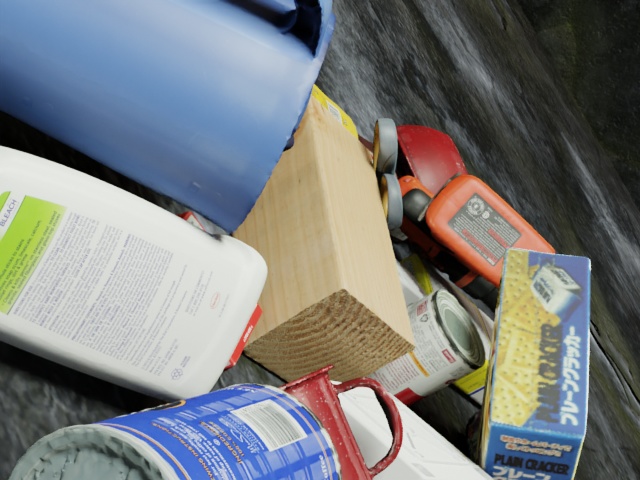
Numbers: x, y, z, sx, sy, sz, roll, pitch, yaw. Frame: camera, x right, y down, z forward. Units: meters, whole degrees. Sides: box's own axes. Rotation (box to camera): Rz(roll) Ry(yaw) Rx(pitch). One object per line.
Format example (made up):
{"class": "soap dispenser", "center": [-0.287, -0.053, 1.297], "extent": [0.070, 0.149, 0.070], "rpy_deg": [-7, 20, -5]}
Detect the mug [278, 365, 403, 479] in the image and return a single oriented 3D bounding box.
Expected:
{"class": "mug", "center": [-0.008, 0.122, 0.612], "extent": [0.093, 0.117, 0.081], "rpy_deg": [107, -40, -82]}

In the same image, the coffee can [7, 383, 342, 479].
{"class": "coffee can", "center": [-0.064, 0.127, 0.499], "extent": [0.103, 0.103, 0.140], "rpy_deg": [63, 23, 12]}

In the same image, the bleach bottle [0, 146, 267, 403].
{"class": "bleach bottle", "center": [-0.140, -0.001, 0.520], "extent": [0.068, 0.102, 0.250], "rpy_deg": [17, -12, 46]}

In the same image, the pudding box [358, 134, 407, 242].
{"class": "pudding box", "center": [0.050, -0.055, 1.047], "extent": [0.113, 0.039, 0.090], "rpy_deg": [28, 35, -51]}

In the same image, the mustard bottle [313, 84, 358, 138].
{"class": "mustard bottle", "center": [-0.044, -0.131, 0.926], "extent": [0.191, 0.058, 0.096], "rpy_deg": [41, 29, -35]}

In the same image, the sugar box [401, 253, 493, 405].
{"class": "sugar box", "center": [0.132, 0.094, 1.015], "extent": [0.176, 0.048, 0.093], "rpy_deg": [42, 25, -39]}

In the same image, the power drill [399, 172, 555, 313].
{"class": "power drill", "center": [0.137, 0.012, 0.914], "extent": [0.184, 0.057, 0.188], "rpy_deg": [40, -6, -2]}

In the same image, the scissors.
{"class": "scissors", "center": [0.054, -0.019, 0.908], "extent": [0.202, 0.016, 0.096], "rpy_deg": [89, -5, -53]}

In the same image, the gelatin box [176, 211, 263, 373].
{"class": "gelatin box", "center": [-0.080, 0.034, 0.679], "extent": [0.089, 0.030, 0.073], "rpy_deg": [55, 22, -14]}

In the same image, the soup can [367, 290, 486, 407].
{"class": "soup can", "center": [0.065, 0.089, 0.810], "extent": [0.068, 0.102, 0.068], "rpy_deg": [45, 26, -29]}

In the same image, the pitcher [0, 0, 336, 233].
{"class": "pitcher", "center": [-0.118, -0.118, 0.561], "extent": [0.242, 0.149, 0.145], "rpy_deg": [25, 4, -11]}

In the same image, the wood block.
{"class": "wood block", "center": [-0.006, 0.001, 0.796], "extent": [0.090, 0.090, 0.206], "rpy_deg": [39, 29, -39]}

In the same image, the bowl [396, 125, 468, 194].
{"class": "bowl", "center": [0.123, -0.057, 1.104], "extent": [0.162, 0.055, 0.162], "rpy_deg": [-23, 91, -88]}
